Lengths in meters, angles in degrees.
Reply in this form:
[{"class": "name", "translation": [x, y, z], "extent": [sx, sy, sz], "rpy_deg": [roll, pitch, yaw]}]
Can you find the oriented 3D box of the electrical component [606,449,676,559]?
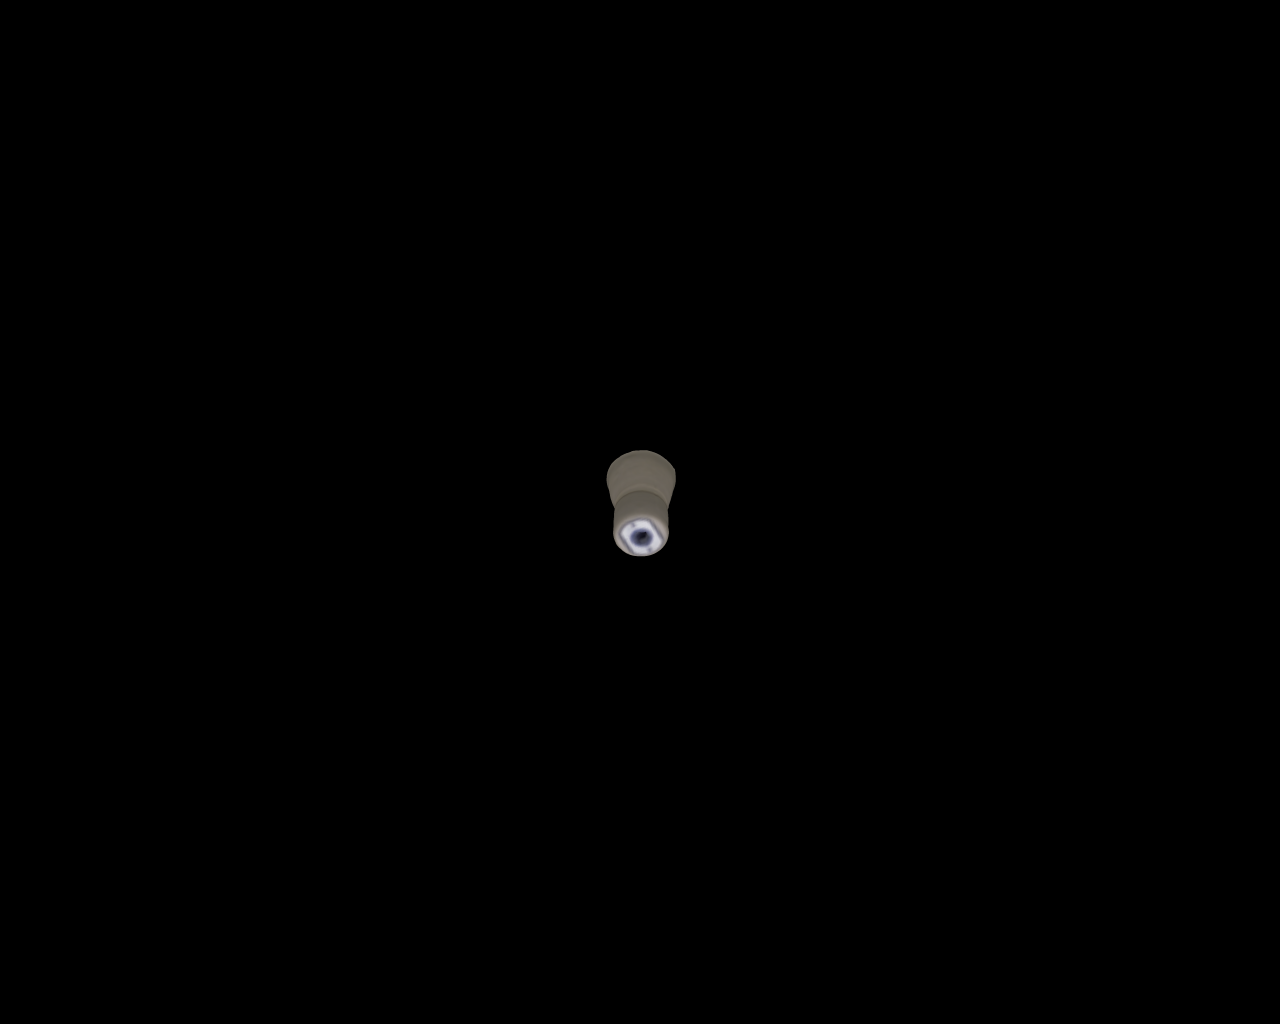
[{"class": "electrical component", "translation": [0.001, -0.003, 0.650], "extent": [0.044, 0.044, 0.065], "rpy_deg": [0, 36, 0]}]
